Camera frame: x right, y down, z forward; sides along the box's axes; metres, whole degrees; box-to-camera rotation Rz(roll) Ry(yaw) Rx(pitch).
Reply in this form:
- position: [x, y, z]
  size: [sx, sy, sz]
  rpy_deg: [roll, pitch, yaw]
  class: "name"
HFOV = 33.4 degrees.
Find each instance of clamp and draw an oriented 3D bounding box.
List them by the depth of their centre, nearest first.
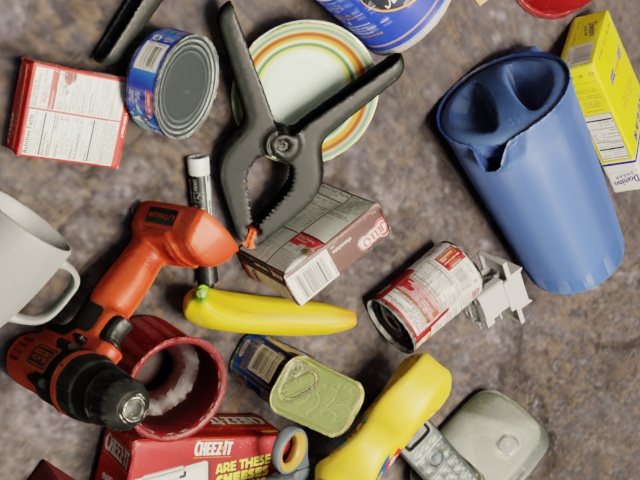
- position: [-0.126, -0.214, 0.843]
  size: [0.171, 0.039, 0.120]
  rpy_deg: [-23, 129, -25]
  class: "clamp"
- position: [-0.023, -0.090, 0.923]
  size: [0.164, 0.036, 0.210]
  rpy_deg: [8, 111, -11]
  class: "clamp"

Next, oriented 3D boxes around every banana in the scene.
- position: [-0.054, 0.067, 0.963]
  size: [0.197, 0.070, 0.037]
  rpy_deg: [11, 83, -45]
  class: "banana"

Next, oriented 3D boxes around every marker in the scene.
- position: [-0.102, -0.015, 0.934]
  size: [0.020, 0.020, 0.121]
  rpy_deg: [-15, 113, -30]
  class: "marker"

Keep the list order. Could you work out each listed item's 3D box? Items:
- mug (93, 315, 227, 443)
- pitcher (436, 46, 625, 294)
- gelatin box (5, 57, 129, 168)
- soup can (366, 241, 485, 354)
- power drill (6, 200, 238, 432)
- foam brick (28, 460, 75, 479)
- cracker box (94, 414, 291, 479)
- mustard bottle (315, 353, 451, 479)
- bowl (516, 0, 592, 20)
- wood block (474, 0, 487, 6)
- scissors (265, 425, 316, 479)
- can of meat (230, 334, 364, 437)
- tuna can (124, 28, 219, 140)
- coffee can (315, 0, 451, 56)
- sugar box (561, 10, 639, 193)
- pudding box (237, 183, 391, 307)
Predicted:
- position: [-0.148, 0.119, 0.905]
  size: [0.117, 0.082, 0.093]
  rpy_deg: [-32, 120, -22]
  class: "mug"
- position: [0.226, -0.067, 1.081]
  size: [0.149, 0.145, 0.242]
  rpy_deg: [-37, 127, -5]
  class: "pitcher"
- position: [-0.196, -0.099, 0.837]
  size: [0.089, 0.030, 0.073]
  rpy_deg: [6, 103, -36]
  class: "gelatin box"
- position: [0.106, 0.056, 1.066]
  size: [0.102, 0.069, 0.068]
  rpy_deg: [-39, 122, -19]
  class: "soup can"
- position: [-0.148, 0.057, 0.835]
  size: [0.187, 0.185, 0.057]
  rpy_deg: [-52, 126, -21]
  class: "power drill"
- position: [-0.232, 0.239, 0.906]
  size: [0.078, 0.051, 0.053]
  rpy_deg: [-53, 126, -9]
  class: "foam brick"
- position: [-0.130, 0.268, 0.972]
  size: [0.163, 0.072, 0.214]
  rpy_deg: [7, 100, -37]
  class: "cracker box"
- position: [0.049, 0.196, 1.013]
  size: [0.058, 0.096, 0.191]
  rpy_deg: [40, 58, 8]
  class: "mustard bottle"
- position: [0.257, -0.299, 1.063]
  size: [0.161, 0.055, 0.162]
  rpy_deg: [-10, 110, -31]
  class: "bowl"
- position: [0.099, -0.308, 0.877]
  size: [0.091, 0.090, 0.206]
  rpy_deg: [-38, 107, 22]
  class: "wood block"
- position: [-0.010, 0.204, 1.006]
  size: [0.201, 0.016, 0.096]
  rpy_deg: [-20, 124, -64]
  class: "scissors"
- position: [-0.024, 0.131, 0.992]
  size: [0.102, 0.084, 0.057]
  rpy_deg: [31, 87, -37]
  class: "can of meat"
- position: [-0.118, -0.126, 0.856]
  size: [0.086, 0.034, 0.086]
  rpy_deg: [-44, 144, -45]
  class: "tuna can"
- position: [0.033, -0.237, 0.901]
  size: [0.140, 0.103, 0.103]
  rpy_deg: [35, 84, -36]
  class: "coffee can"
- position: [0.310, -0.145, 1.134]
  size: [0.176, 0.048, 0.093]
  rpy_deg: [52, 46, -32]
  class: "sugar box"
- position: [-0.006, 0.001, 0.959]
  size: [0.113, 0.090, 0.039]
  rpy_deg: [-37, 121, -19]
  class: "pudding box"
